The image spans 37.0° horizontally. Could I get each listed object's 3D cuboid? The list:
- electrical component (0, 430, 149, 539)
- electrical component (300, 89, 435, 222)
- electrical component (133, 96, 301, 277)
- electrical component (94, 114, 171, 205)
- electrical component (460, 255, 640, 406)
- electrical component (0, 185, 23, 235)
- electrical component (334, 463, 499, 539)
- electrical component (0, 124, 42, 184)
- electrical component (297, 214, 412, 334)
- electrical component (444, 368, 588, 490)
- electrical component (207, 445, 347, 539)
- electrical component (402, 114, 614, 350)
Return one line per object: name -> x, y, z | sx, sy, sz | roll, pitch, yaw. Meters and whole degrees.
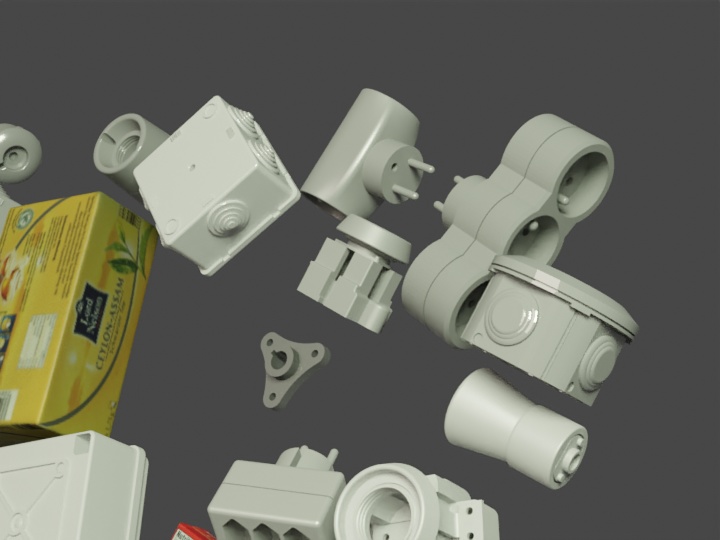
electrical component -> -0.196, 0.165, 0.677 | 0.109, 0.056, 0.108 | -14, 59, 28
electrical component -> 0.012, -0.065, 0.668 | 0.079, 0.043, 0.077 | 26, 82, 40
electrical component -> -0.101, -0.060, 0.739 | 0.100, 0.048, 0.099 | -40, 50, 10
electrical component -> -0.162, -0.082, 0.793 | 0.055, 0.047, 0.055 | -16, 58, 27
electrical component -> 0.094, 0.029, 0.540 | 0.080, 0.080, 0.051 | 27, 88, 40
electrical component -> -0.305, -0.025, 0.827 | 0.048, 0.100, 0.099 | 11, 72, 51
electrical component -> 0.023, 0.131, 0.547 | 0.078, 0.057, 0.058 | -15, 58, 27
electrical component -> -0.298, -0.102, 0.899 | 0.062, 0.048, 0.048 | 31, 86, 47
electrical component -> 0.000, 0.000, 0.641 | 0.066, 0.048, 0.055 | 28, 91, 40
electrical component -> 0.081, 0.082, 0.545 | 0.065, 0.044, 0.044 | 26, 82, 35
electrical component -> -0.035, 0.125, 0.593 | 0.066, 0.047, 0.076 | 3, 35, 21
electrical component -> 0.072, -0.029, 0.603 | 0.138, 0.052, 0.074 | -51, 49, 0
